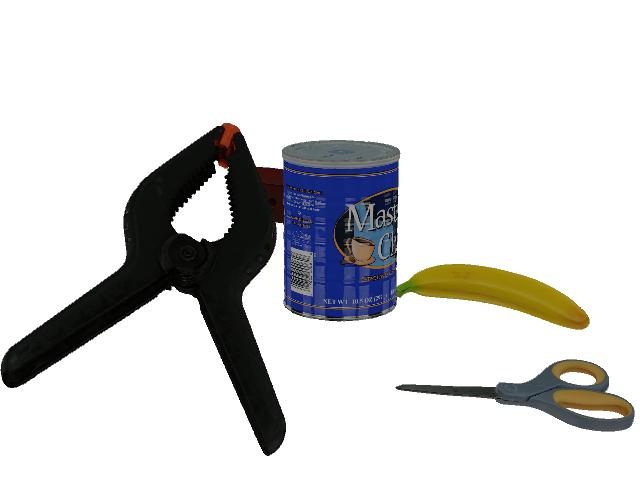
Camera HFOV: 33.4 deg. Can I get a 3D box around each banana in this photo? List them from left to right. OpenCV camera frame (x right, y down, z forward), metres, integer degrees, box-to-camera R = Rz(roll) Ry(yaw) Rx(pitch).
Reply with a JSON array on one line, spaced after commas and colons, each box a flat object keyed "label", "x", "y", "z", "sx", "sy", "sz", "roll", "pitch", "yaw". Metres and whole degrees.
[{"label": "banana", "x": 0.179, "y": 0.056, "z": 1.107, "sx": 0.198, "sy": 0.037, "sz": 0.069, "roll": 8, "pitch": 39, "yaw": 12}]

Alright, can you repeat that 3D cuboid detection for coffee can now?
[{"label": "coffee can", "x": 0.018, "y": -0.011, "z": 0.941, "sx": 0.103, "sy": 0.140, "sz": 0.103, "roll": 0, "pitch": 15, "yaw": 0}]

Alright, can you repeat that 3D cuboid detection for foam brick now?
[{"label": "foam brick", "x": -0.055, "y": -0.057, "z": 1.343, "sx": 0.078, "sy": 0.053, "sz": 0.051, "roll": 6, "pitch": 28, "yaw": 11}]

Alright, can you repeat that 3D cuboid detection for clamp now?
[{"label": "clamp", "x": -0.072, "y": 0.023, "z": 0.645, "sx": 0.164, "sy": 0.210, "sz": 0.036, "roll": 21, "pitch": -30, "yaw": 2}]

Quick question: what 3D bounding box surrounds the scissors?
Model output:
[{"label": "scissors", "x": 0.171, "y": 0.123, "z": 0.929, "sx": 0.202, "sy": 0.016, "sz": 0.096, "roll": 11, "pitch": 29, "yaw": 7}]
